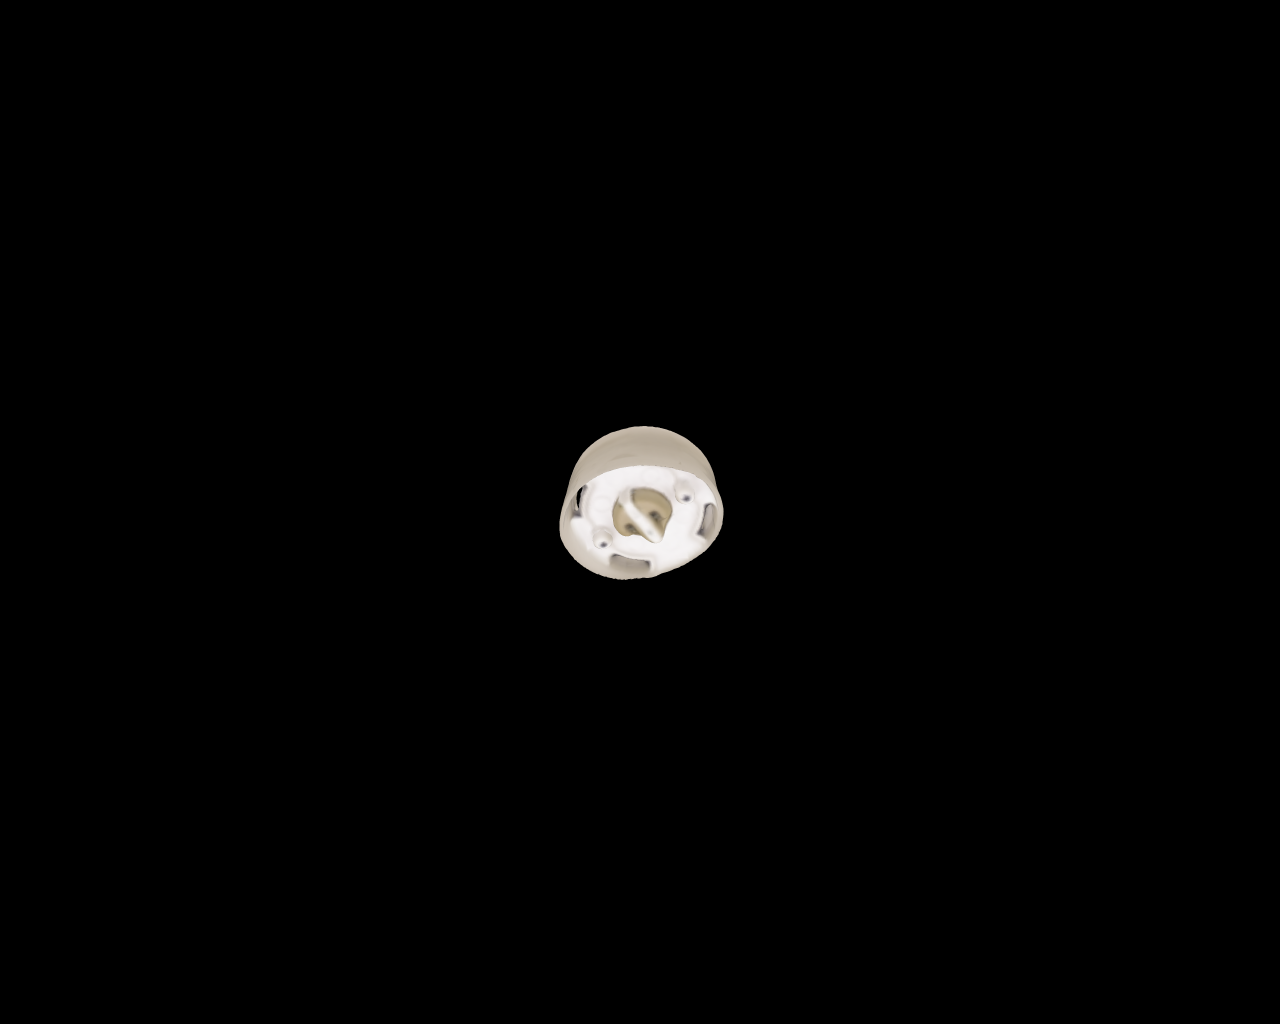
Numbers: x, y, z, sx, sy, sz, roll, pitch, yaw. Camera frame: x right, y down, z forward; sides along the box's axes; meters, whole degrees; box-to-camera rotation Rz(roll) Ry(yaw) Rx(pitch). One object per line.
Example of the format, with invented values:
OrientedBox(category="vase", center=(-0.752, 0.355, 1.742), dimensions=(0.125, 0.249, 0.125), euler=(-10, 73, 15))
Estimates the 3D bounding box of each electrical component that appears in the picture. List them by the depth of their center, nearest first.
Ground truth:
OrientedBox(category="electrical component", center=(0.001, -0.003, 0.650), dimensions=(0.099, 0.099, 0.064), euler=(0, 35, 0))
